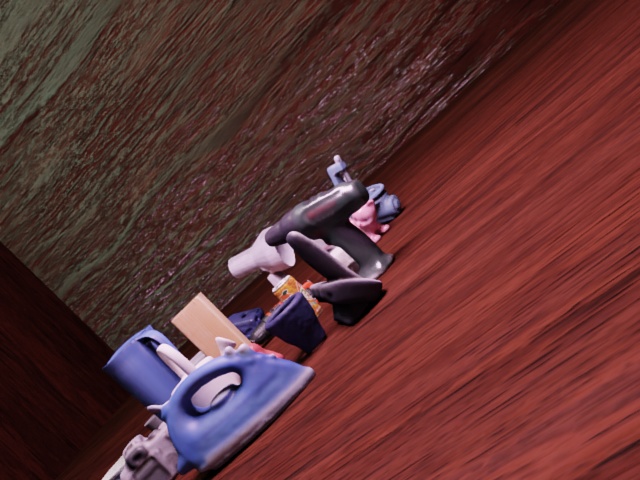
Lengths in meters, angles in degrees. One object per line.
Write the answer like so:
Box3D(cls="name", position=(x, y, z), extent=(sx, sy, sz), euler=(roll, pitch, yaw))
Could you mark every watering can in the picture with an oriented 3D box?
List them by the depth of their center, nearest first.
Box3D(cls="watering can", position=(-0.221, 0.258, 1.060), extent=(0.100, 0.194, 0.173), euler=(-38, 8, 43))

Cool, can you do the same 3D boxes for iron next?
Box3D(cls="iron", position=(-0.147, 0.244, 0.907), extent=(0.258, 0.141, 0.118), euler=(-43, 6, 8))

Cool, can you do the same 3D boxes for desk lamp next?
Box3D(cls="desk lamp", position=(-0.132, 0.094, 1.548), extent=(0.203, 0.213, 0.118), euler=(-42, 6, 19))

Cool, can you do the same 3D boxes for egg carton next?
Box3D(cls="egg carton", position=(0.061, 0.048, 1.263), extent=(0.107, 0.069, 0.150), euler=(-44, 6, -5))

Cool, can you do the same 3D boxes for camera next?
Box3D(cls="camera", position=(-0.315, 0.407, 1.101), extent=(0.143, 0.101, 0.136), euler=(-45, 6, -16))

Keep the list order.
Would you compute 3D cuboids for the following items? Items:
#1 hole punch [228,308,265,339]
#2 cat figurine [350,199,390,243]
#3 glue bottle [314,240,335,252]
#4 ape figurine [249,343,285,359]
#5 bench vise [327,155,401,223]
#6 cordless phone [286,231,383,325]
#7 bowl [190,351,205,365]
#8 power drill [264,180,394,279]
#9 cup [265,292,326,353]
Box3D(cls="hole punch", position=(-0.212, 0.239, 1.672), extent=(0.101, 0.091, 0.109), euler=(-42, 6, 14))
Box3D(cls="cat figurine", position=(0.107, -0.049, 1.410), extent=(0.067, 0.118, 0.127), euler=(-46, 6, -23))
Box3D(cls="glue bottle", position=(0.013, 0.005, 1.390), extent=(0.078, 0.173, 0.037), euler=(-40, 7, 31))
Box3D(cls="ape figurine", position=(-0.098, 0.220, 0.998), extent=(0.077, 0.092, 0.076), euler=(-42, 6, 18))
Box3D(cls="bench vise", position=(0.076, -0.102, 1.495), extent=(0.207, 0.220, 0.121), euler=(-41, 6, 24))
Box3D(cls="cordless phone", position=(0.009, 0.052, 0.999), extent=(0.094, 0.185, 0.147), euler=(-45, 6, -17))
Box3D(cls="bowl", position=(-0.336, 0.371, 1.650), extent=(0.167, 0.075, 0.167), euler=(-43, 6, 6))
Box3D(cls="power drill", position=(0.030, 0.001, 1.117), extent=(0.229, 0.208, 0.076), euler=(-41, 6, 24))
Box3D(cls="cup", position=(-0.040, 0.157, 1.041), extent=(0.092, 0.095, 0.117), euler=(-45, 6, -13))
